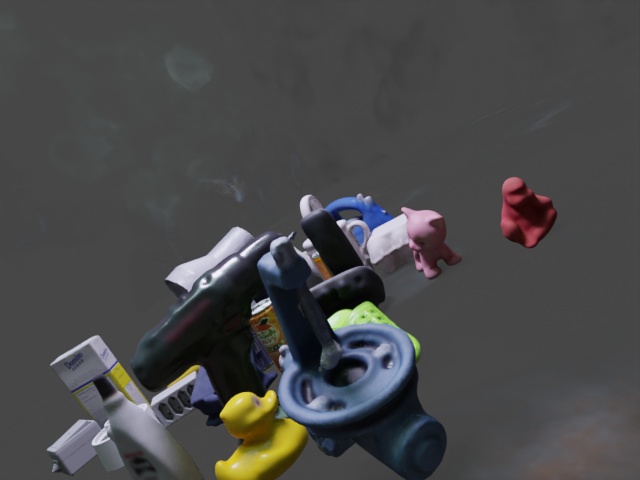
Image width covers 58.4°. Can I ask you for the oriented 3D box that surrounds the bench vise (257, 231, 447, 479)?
[{"bbox_3d":[-0.010,0.104,0.504,0.206,0.220,0.122,-21,13,48],"label":"bench vise"}]

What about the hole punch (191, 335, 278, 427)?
[{"bbox_3d":[-0.130,0.198,0.822,0.108,0.091,0.101,-27,9,26],"label":"hole punch"}]

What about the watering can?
[{"bbox_3d":[0.010,0.005,1.117,0.173,0.194,0.101,-31,9,1],"label":"watering can"}]

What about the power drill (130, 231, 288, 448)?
[{"bbox_3d":[-0.093,0.130,0.683,0.230,0.208,0.075,-33,9,-17],"label":"power drill"}]

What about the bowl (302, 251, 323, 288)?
[{"bbox_3d":[-0.036,0.081,1.245,0.167,0.075,0.167,-30,8,5],"label":"bowl"}]

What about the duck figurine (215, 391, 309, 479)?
[{"bbox_3d":[-0.072,0.204,0.599,0.105,0.086,0.077,-36,10,-30],"label":"duck figurine"}]

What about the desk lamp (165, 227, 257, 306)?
[{"bbox_3d":[-0.150,0.097,1.064,0.204,0.213,0.117,-35,10,-27],"label":"desk lamp"}]

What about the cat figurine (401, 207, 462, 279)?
[{"bbox_3d":[0.165,-0.007,0.900,0.067,0.118,0.127,-31,8,-1],"label":"cat figurine"}]

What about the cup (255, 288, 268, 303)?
[{"bbox_3d":[-0.118,0.129,1.176,0.091,0.095,0.118,-30,8,8],"label":"cup"}]

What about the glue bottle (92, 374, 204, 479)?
[{"bbox_3d":[-0.205,0.224,0.648,0.078,0.173,0.037,-26,10,29],"label":"glue bottle"}]

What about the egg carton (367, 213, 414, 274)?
[{"bbox_3d":[0.146,0.003,1.079,0.107,0.069,0.150,-28,9,17],"label":"egg carton"}]

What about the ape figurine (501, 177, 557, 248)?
[{"bbox_3d":[0.281,-0.043,0.796,0.077,0.092,0.076,-29,9,15],"label":"ape figurine"}]

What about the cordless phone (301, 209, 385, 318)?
[{"bbox_3d":[0.003,0.052,0.891,0.147,0.185,0.094,-29,9,14],"label":"cordless phone"}]

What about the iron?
[{"bbox_3d":[0.084,-0.043,1.325,0.119,0.141,0.257,-37,11,-38],"label":"iron"}]
